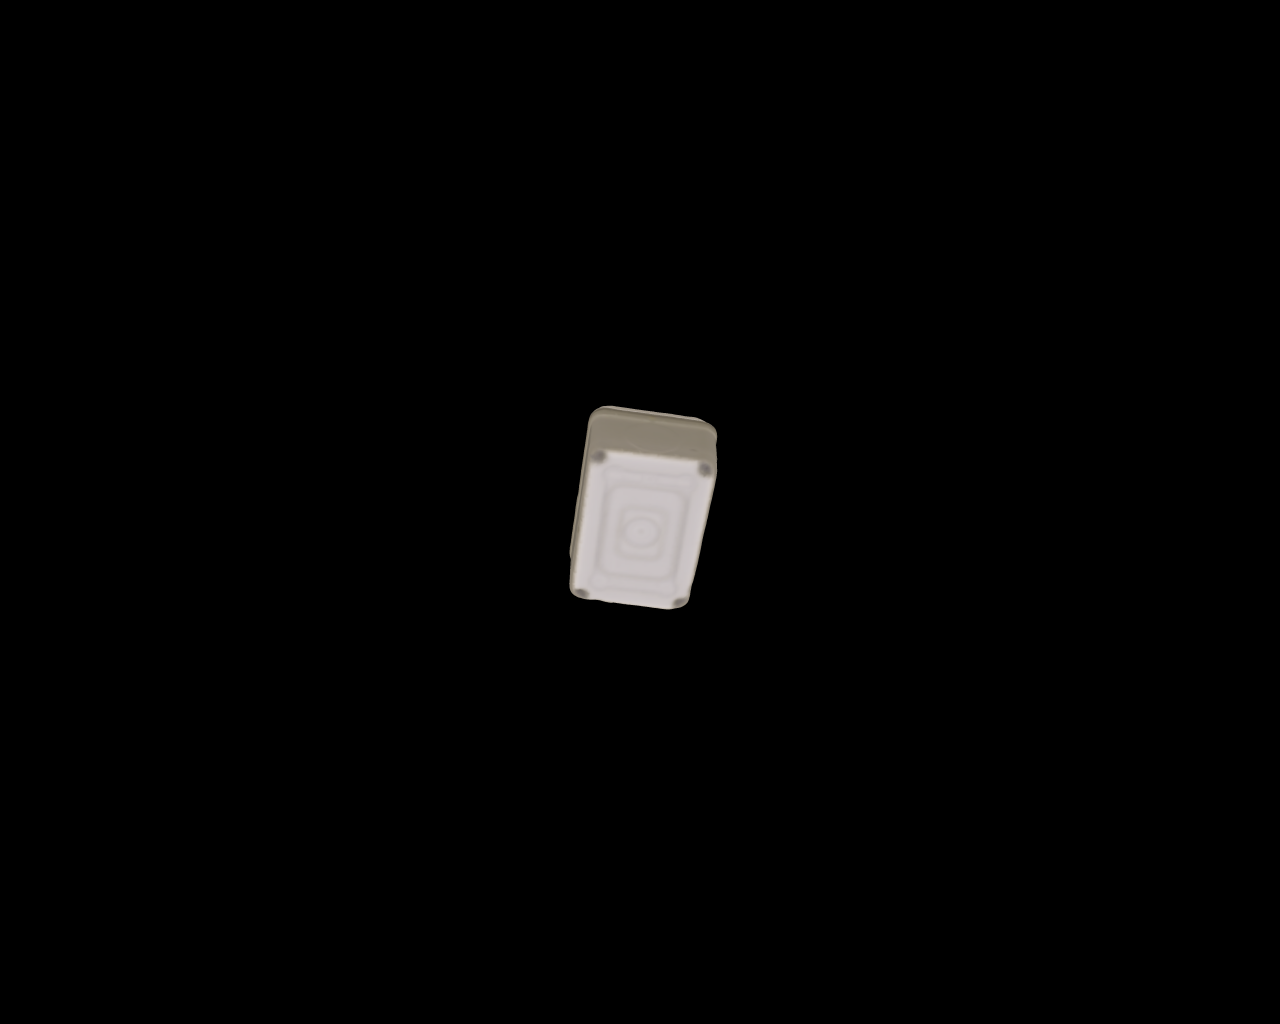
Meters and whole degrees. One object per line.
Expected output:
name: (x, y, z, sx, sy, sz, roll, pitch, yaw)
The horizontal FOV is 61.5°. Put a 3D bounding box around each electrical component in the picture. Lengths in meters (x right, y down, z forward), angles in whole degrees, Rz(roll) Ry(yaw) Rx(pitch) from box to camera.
electrical component: (0.001, -0.003, 0.650, 0.078, 0.113, 0.057, 7, 32, -5)
